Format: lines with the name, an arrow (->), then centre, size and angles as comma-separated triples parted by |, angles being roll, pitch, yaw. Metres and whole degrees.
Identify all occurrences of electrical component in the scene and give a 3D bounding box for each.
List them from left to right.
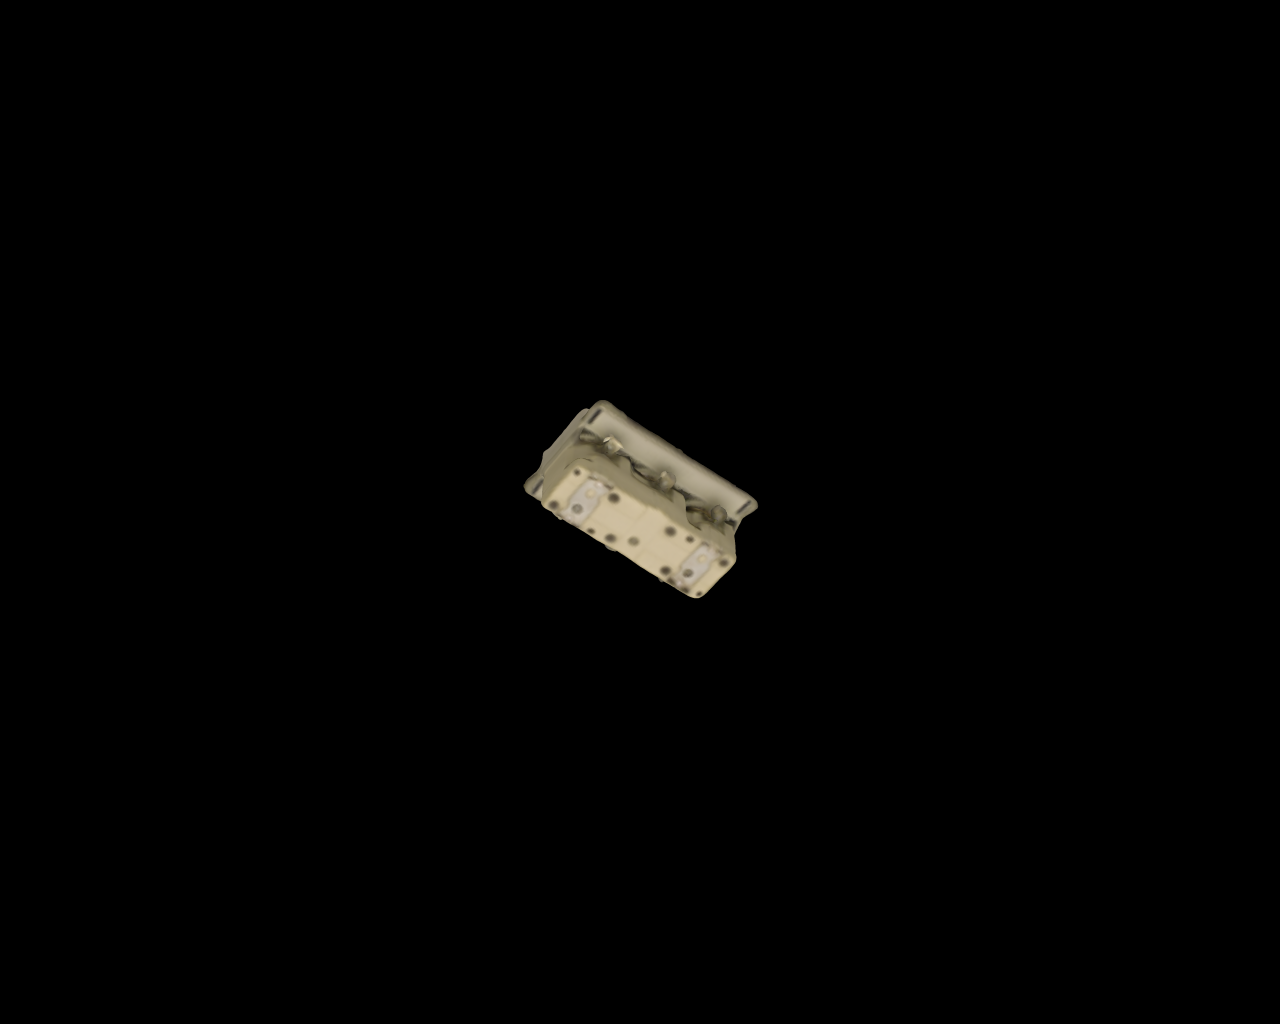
electrical component -> 0.001, -0.003, 0.650 | 0.121, 0.078, 0.063 | 33, 29, -21
